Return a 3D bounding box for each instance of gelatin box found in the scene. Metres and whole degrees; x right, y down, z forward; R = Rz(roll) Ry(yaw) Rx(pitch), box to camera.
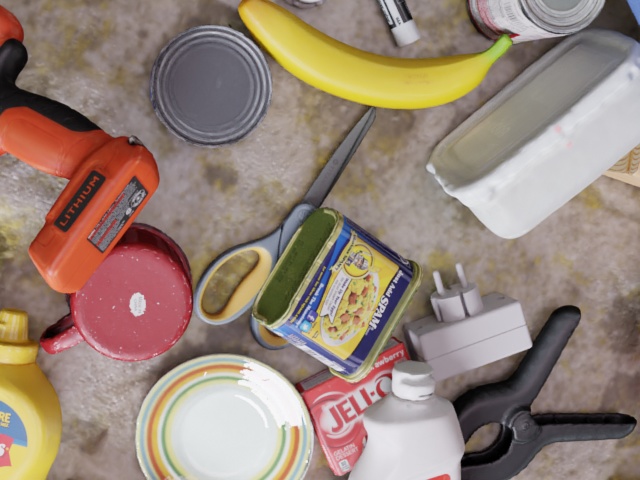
[{"bbox_3d":[0.035,0.126,0.813,0.089,0.030,0.073,-25,101,-8],"label":"gelatin box"}]

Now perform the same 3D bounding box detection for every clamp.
[{"bbox_3d":[0.164,0.145,0.838,0.171,0.039,0.120,-38,98,1],"label":"clamp"}]

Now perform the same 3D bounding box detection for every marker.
[{"bbox_3d":[0.041,-0.200,0.781,0.020,0.020,0.121,-27,100,-7],"label":"marker"}]

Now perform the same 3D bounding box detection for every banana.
[{"bbox_3d":[0.036,-0.132,0.774,0.197,0.037,0.070,6,113,-7],"label":"banana"}]

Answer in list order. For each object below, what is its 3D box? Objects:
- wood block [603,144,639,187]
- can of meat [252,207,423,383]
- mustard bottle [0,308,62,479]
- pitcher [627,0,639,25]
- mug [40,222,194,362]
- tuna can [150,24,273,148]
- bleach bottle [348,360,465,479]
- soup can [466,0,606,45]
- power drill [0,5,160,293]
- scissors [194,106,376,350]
[{"bbox_3d":[0.324,-0.064,0.819,0.206,0.090,0.091,17,94,-13],"label":"wood block"},{"bbox_3d":[0.012,0.038,0.770,0.083,0.058,0.102,35,82,-28],"label":"can of meat"},{"bbox_3d":[-0.229,0.142,0.740,0.096,0.058,0.191,13,93,19],"label":"mustard bottle"},{"bbox_3d":[0.254,-0.179,0.684,0.144,0.149,0.243,-29,89,-19],"label":"pitcher"},{"bbox_3d":[-0.142,0.043,0.741,0.117,0.081,0.093,-29,101,-7],"label":"mug"},{"bbox_3d":[-0.078,-0.109,0.760,0.086,0.034,0.086,-1,97,-11],"label":"tuna can"},{"bbox_3d":[0.052,0.211,0.789,0.102,0.068,0.251,-1,106,-15],"label":"bleach bottle"},{"bbox_3d":[0.153,-0.177,0.764,0.068,0.102,0.068,-1,97,-11],"label":"soup can"},{"bbox_3d":[-0.214,-0.047,0.690,0.188,0.057,0.184,34,83,14],"label":"power drill"},{"bbox_3d":[-0.005,0.001,0.798,0.201,0.016,0.096,-42,104,-4],"label":"scissors"}]
